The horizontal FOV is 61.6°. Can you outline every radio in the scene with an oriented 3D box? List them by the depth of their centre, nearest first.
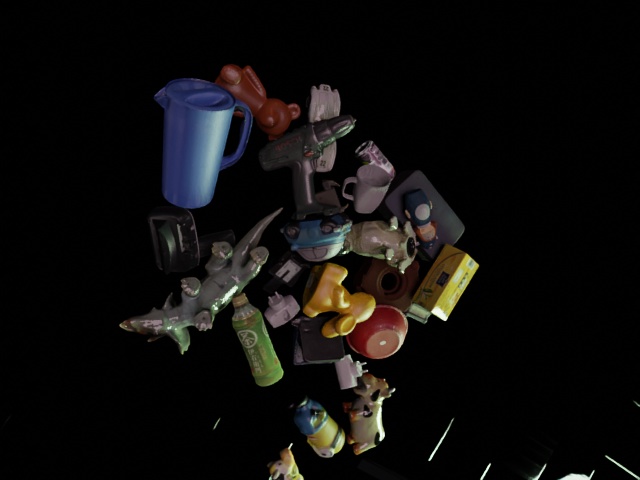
[{"bbox_3d":[0.254,-0.062,1.361,0.131,0.073,0.229,-47,111,-10],"label":"radio"}]

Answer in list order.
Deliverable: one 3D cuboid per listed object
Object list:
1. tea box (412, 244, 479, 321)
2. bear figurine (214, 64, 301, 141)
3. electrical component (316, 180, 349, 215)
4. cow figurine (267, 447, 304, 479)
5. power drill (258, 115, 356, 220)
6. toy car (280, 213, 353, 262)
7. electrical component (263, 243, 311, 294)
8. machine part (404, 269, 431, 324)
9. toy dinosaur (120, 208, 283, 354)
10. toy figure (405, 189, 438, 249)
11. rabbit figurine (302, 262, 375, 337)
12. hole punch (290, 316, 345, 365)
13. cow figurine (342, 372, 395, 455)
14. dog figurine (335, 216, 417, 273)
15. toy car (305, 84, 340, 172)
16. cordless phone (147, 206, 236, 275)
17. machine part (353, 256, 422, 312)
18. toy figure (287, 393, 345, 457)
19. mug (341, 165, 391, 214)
[{"bbox_3d":[0.314,0.106,1.344,0.169,0.068,0.098,-57,139,-1],"label":"tea box"},{"bbox_3d":[-0.144,-0.285,1.158,0.195,0.132,0.120,37,113,-17],"label":"bear figurine"},{"bbox_3d":[0.021,-0.093,1.286,0.078,0.045,0.102,-24,103,13],"label":"electrical component"},{"bbox_3d":[-0.091,0.594,1.316,0.098,0.068,0.167,-17,101,-12],"label":"cow figurine"},{"bbox_3d":[-0.013,-0.153,1.190,0.232,0.086,0.207,-11,105,15],"label":"power drill"},{"bbox_3d":[-0.003,-0.004,1.222,0.109,0.162,0.102,-30,114,-58],"label":"toy car"},{"bbox_3d":[-0.084,0.073,1.258,0.075,0.048,0.119,34,113,-19],"label":"electrical component"},{"bbox_3d":[0.274,0.146,1.413,0.084,0.039,0.138,22,90,-13],"label":"machine part"},{"bbox_3d":[-0.225,0.096,1.166,0.131,0.192,0.405,49,63,-2],"label":"toy dinosaur"},{"bbox_3d":[0.245,-0.045,1.290,0.064,0.058,0.154,-14,107,22],"label":"toy figure"},{"bbox_3d":[0.053,0.146,1.257,0.173,0.122,0.162,23,64,-22],"label":"rabbit figurine"},{"bbox_3d":[-0.009,0.246,1.301,0.142,0.092,0.116,2,66,-19],"label":"hole punch"},{"bbox_3d":[0.125,0.431,1.365,0.127,0.086,0.194,-10,102,-19],"label":"cow figurine"},{"bbox_3d":[0.119,0.008,1.290,0.172,0.191,0.121,39,61,-45],"label":"dog figurine"},{"bbox_3d":[0.003,-0.258,1.249,0.073,0.056,0.201,3,96,-21],"label":"toy car"},{"bbox_3d":[-0.269,-0.012,1.161,0.184,0.089,0.146,-17,119,-28],"label":"cordless phone"},{"bbox_3d":[0.173,0.105,1.359,0.179,0.056,0.179,-2,98,-19],"label":"machine part"},{"bbox_3d":[-0.005,0.453,1.322,0.089,0.082,0.180,-34,105,-12],"label":"toy figure"},{"bbox_3d":[0.104,-0.113,1.279,0.109,0.081,0.107,-5,139,-17],"label":"mug"}]
